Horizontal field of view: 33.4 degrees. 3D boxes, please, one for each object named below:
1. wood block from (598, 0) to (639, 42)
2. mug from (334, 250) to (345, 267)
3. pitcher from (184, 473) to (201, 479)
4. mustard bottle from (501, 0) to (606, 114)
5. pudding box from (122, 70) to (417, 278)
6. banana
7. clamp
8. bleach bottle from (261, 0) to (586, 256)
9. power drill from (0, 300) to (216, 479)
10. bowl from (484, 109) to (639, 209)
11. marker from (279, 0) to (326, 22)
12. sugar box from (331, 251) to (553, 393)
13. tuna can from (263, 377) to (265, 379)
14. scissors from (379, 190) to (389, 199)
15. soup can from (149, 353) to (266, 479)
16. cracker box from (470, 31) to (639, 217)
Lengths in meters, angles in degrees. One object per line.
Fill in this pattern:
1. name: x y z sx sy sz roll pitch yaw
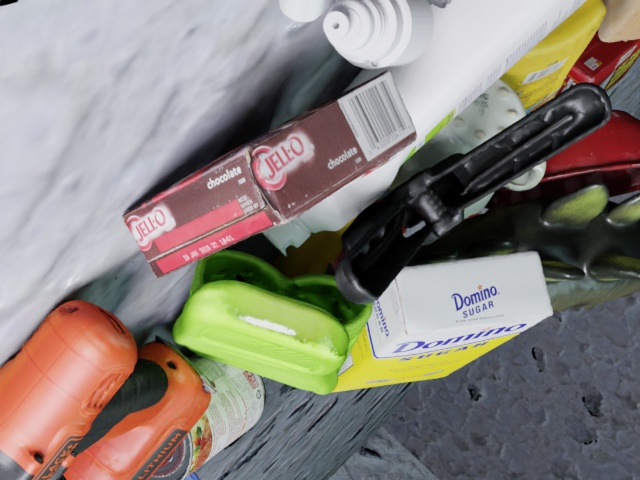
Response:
1. wood block: 0.228 -0.184 0.672 0.091 0.090 0.206 -5 -176 9
2. mug: 0.015 0.064 0.879 0.117 0.081 0.093 -45 168 -15
3. pitcher: -0.110 0.269 0.694 0.149 0.243 0.144 -45 171 23
4. mustard bottle: 0.133 -0.112 0.777 0.096 0.058 0.192 -26 163 -15
5. pudding box: -0.021 -0.030 0.484 0.090 0.039 0.113 -21 -172 43
6. banana: -0.012 0.015 0.749 0.198 0.037 0.069 -59 -177 47
7. clamp: 0.069 -0.025 0.599 0.164 0.036 0.210 -35 -177 -3
8. bleach bottle: 0.059 -0.090 0.587 0.251 0.068 0.102 -45 173 -3
9. power drill: -0.138 0.114 0.557 0.184 0.057 0.187 -49 168 4
10. bowl: 0.205 -0.066 0.854 0.162 0.055 0.162 -7 173 -1
11. marker: 0.001 -0.123 0.384 0.020 0.020 0.121 -42 167 -24
12. sugar box: 0.066 0.057 0.676 0.093 0.048 0.176 -7 166 -16
13. tuna can: -0.070 0.102 0.817 0.086 0.034 0.086 -45 168 -13
14. scissors: 0.094 -0.059 0.818 0.201 0.016 0.096 -24 177 -46
15. soup can: -0.088 0.116 0.717 0.069 0.068 0.102 -54 167 26
16. cracker box: 0.206 -0.119 0.993 0.163 0.072 0.214 -37 163 -44
